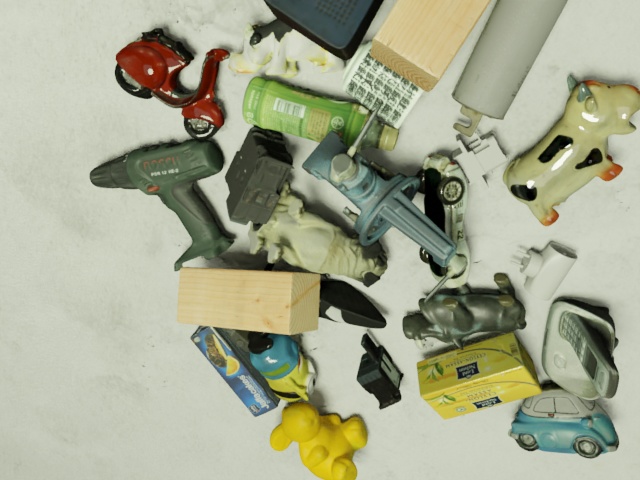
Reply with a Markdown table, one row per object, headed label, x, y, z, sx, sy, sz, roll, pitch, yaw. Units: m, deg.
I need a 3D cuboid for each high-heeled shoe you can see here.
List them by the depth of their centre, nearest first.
| label | x | y | z | sx | sy | sz | roll | pitch | yaw |
| --- | --- | --- | --- | --- | --- | --- | --- | --- | --- |
| high-heeled shoe | -0.023 | 0.128 | 0.905 | 0.249 | 0.086 | 0.145 | 28 | 118 | 8 |

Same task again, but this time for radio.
| label | x | y | z | sx | sy | sz | roll | pitch | yaw |
| --- | --- | --- | --- | --- | --- | --- | --- | --- | --- |
| radio | 0.033 | -0.352 | 0.647 | 0.131 | 0.073 | 0.229 | 30 | 99 | 1 |

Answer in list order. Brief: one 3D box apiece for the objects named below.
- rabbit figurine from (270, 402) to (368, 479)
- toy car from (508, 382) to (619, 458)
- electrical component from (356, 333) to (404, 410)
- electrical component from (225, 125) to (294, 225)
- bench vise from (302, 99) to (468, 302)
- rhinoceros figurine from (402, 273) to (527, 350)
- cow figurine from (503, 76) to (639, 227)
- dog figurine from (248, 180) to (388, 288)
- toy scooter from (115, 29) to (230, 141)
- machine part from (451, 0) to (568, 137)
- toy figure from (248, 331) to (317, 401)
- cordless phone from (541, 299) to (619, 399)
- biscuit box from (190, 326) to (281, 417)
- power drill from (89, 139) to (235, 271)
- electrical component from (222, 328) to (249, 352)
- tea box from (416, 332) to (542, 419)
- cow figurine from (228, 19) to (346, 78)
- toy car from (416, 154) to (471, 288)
| label | x | y | z | sx | sy | sz | roll | pitch | yaw |
| --- | --- | --- | --- | --- | --- | --- | --- | --- | --- |
| rabbit figurine | -0.013 | 0.347 | 0.979 | 0.163 | 0.122 | 0.173 | 1 | 140 | 40 |
| toy car | 0.388 | 0.282 | 0.867 | 0.162 | 0.109 | 0.103 | -4 | 90 | 28 |
| electrical component | 0.093 | 0.220 | 0.919 | 0.048 | 0.075 | 0.119 | -32 | 107 | 24 |
| electrical component | -0.097 | -0.089 | 0.801 | 0.058 | 0.115 | 0.134 | 17 | 118 | -26 |
| bench vise | 0.095 | -0.043 | 0.708 | 0.241 | 0.223 | 0.129 | 42 | 83 | 17 |
| rhinoceros figurine | 0.223 | 0.117 | 0.846 | 0.190 | 0.073 | 0.111 | -11 | 123 | 15 |
| cow figurine | 0.329 | -0.124 | 0.704 | 0.127 | 0.085 | 0.195 | 40 | 118 | -12 |
| dog figurine | -0.003 | 0.001 | 0.848 | 0.190 | 0.172 | 0.121 | 23 | 106 | -32 |
| toy scooter | -0.204 | -0.245 | 0.787 | 0.184 | 0.075 | 0.135 | 36 | 117 | -7 |
| machine part | 0.237 | -0.243 | 0.674 | 0.079 | 0.079 | 0.243 | 24 | 116 | 3 |
| toy figure | -0.070 | 0.214 | 0.938 | 0.089 | 0.082 | 0.180 | -3 | 139 | 33 |
| cordless phone | 0.385 | 0.183 | 0.768 | 0.089 | 0.184 | 0.146 | 2 | 114 | 8 |
| biscuit box | -0.147 | 0.228 | 0.991 | 0.059 | 0.063 | 0.202 | -31 | 103 | 25 |
| power drill | -0.246 | -0.057 | 0.886 | 0.232 | 0.086 | 0.207 | -17 | 101 | 18 |
| electrical component | -0.132 | 0.168 | 0.959 | 0.094 | 0.063 | 0.021 | 42 | 117 | -8 |
| tea box | 0.254 | 0.221 | 0.866 | 0.170 | 0.068 | 0.098 | -26 | 128 | 23 |
| cow figurine | -0.048 | -0.273 | 0.738 | 0.167 | 0.068 | 0.098 | 1 | 108 | 10 |
| toy car | 0.182 | -0.026 | 0.784 | 0.056 | 0.074 | 0.201 | -15 | 113 | -18 |
